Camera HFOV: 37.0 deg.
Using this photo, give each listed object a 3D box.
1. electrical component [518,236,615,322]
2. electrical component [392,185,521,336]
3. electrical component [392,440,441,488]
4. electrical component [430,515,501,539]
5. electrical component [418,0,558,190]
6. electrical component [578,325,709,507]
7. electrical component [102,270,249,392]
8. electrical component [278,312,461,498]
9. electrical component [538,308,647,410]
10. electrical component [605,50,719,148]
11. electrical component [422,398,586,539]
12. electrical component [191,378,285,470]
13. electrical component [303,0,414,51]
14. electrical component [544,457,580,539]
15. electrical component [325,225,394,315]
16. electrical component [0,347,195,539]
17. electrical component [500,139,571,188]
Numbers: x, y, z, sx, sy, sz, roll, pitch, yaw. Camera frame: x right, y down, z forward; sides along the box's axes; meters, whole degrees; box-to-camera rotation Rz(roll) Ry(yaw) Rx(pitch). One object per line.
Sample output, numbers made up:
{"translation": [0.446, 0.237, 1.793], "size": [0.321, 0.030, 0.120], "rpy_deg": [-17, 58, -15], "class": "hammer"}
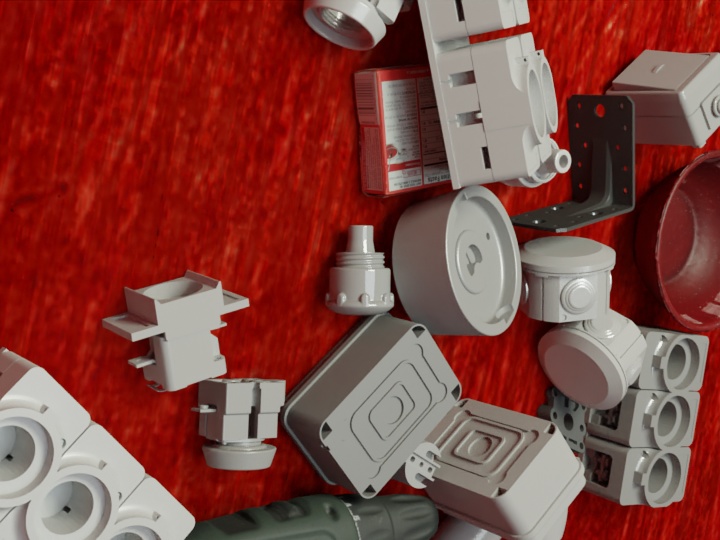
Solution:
{"translation": [0.160, 0.006, 0.847], "size": [0.080, 0.080, 0.051], "rpy_deg": [-15, 111, -35], "class": "electrical component"}
{"translation": [0.065, -0.003, 0.779], "size": [0.108, 0.060, 0.108], "rpy_deg": [16, 70, -52], "class": "electrical component"}
{"translation": [0.032, 0.137, 0.791], "size": [0.040, 0.046, 0.040], "rpy_deg": [-7, 101, -36], "class": "electrical component"}
{"translation": [0.094, 0.199, 0.850], "size": [0.081, 0.043, 0.043], "rpy_deg": [-46, 121, -23], "class": "electrical component"}
{"translation": [0.088, -0.160, 0.736], "size": [0.105, 0.060, 0.186], "rpy_deg": [-39, 120, -66], "class": "electrical component"}
{"translation": [0.251, 0.126, 0.946], "size": [0.089, 0.062, 0.150], "rpy_deg": [6, 93, -38], "class": "electrical component"}
{"translation": [-0.113, 0.038, 0.669], "size": [0.081, 0.042, 0.063], "rpy_deg": [-17, 111, -34], "class": "electrical component"}
{"translation": [0.006, 0.093, 0.758], "size": [0.113, 0.057, 0.078], "rpy_deg": [-45, 121, -23], "class": "electrical component"}
{"translation": [0.191, 0.070, 0.882], "size": [0.051, 0.080, 0.080], "rpy_deg": [-41, 119, -31], "class": "electrical component"}
{"translation": [0.261, -0.144, 0.889], "size": [0.062, 0.096, 0.061], "rpy_deg": [-43, 120, -23], "class": "electrical component"}
{"translation": [0.102, 0.150, 0.805], "size": [0.078, 0.113, 0.057], "rpy_deg": [-45, 118, -23], "class": "electrical component"}
{"translation": [-0.078, 0.100, 0.703], "size": [0.066, 0.048, 0.055], "rpy_deg": [4, 88, -38], "class": "electrical component"}
{"translation": [-0.003, -0.182, 0.707], "size": [0.078, 0.058, 0.057], "rpy_deg": [33, 75, -36], "class": "electrical component"}
{"translation": [0.156, 0.179, 0.895], "size": [0.079, 0.043, 0.077], "rpy_deg": [-17, 107, -35], "class": "electrical component"}
{"translation": [0.000, 0.000, 0.747], "size": [0.048, 0.048, 0.062], "rpy_deg": [0, 91, -37], "class": "electrical component"}
{"translation": [-0.177, 0.131, 0.621], "size": [0.089, 0.062, 0.150], "rpy_deg": [-49, 122, -21], "class": "electrical component"}
{"translation": [0.132, -0.084, 0.822], "size": [0.043, 0.062, 0.043], "rpy_deg": [-7, 101, -37], "class": "electrical component"}
